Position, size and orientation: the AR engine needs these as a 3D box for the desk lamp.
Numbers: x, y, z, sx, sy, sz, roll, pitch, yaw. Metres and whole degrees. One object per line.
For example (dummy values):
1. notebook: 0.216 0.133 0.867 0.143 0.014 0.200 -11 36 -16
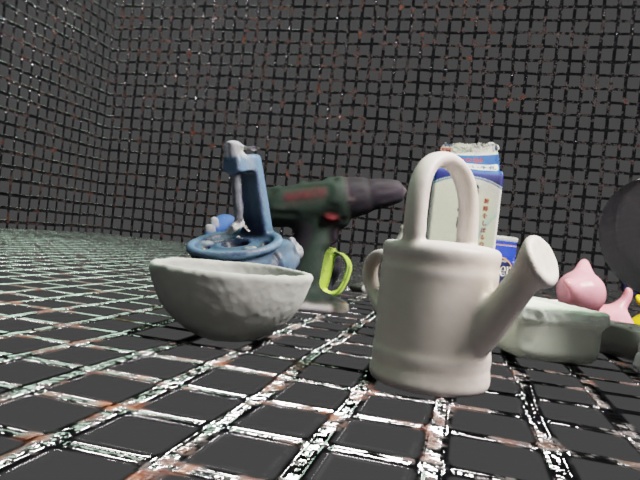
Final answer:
1. desk lamp: 0.389 0.041 0.598 0.204 0.213 0.117 5 1 -34

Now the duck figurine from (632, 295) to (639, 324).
1. duck figurine: 0.577 0.121 0.961 0.078 0.086 0.104 5 1 -38

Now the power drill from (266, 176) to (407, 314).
1. power drill: 0.008 0.003 0.871 0.229 0.208 0.075 6 1 2

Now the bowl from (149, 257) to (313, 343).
1. bowl: -0.092 0.063 0.589 0.167 0.075 0.167 6 1 0

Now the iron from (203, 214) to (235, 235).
1. iron: -0.175 0.017 1.006 0.118 0.141 0.258 6 1 4

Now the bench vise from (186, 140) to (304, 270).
1. bench vise: -0.097 -0.012 0.759 0.121 0.220 0.208 6 1 14

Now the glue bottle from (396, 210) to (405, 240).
1. glue bottle: 0.136 0.033 0.935 0.037 0.173 0.078 6 1 35

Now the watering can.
1. watering can: 0.107 0.024 0.478 0.172 0.194 0.101 6 1 25

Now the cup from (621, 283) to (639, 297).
1. cup: 0.604 0.119 1.031 0.117 0.095 0.092 6 1 21

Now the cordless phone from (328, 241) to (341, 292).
1. cordless phone: -0.028 0.009 1.138 0.148 0.185 0.094 6 1 -19

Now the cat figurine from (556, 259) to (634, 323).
1. cat figurine: 0.371 0.086 0.777 0.128 0.118 0.067 6 1 -13
